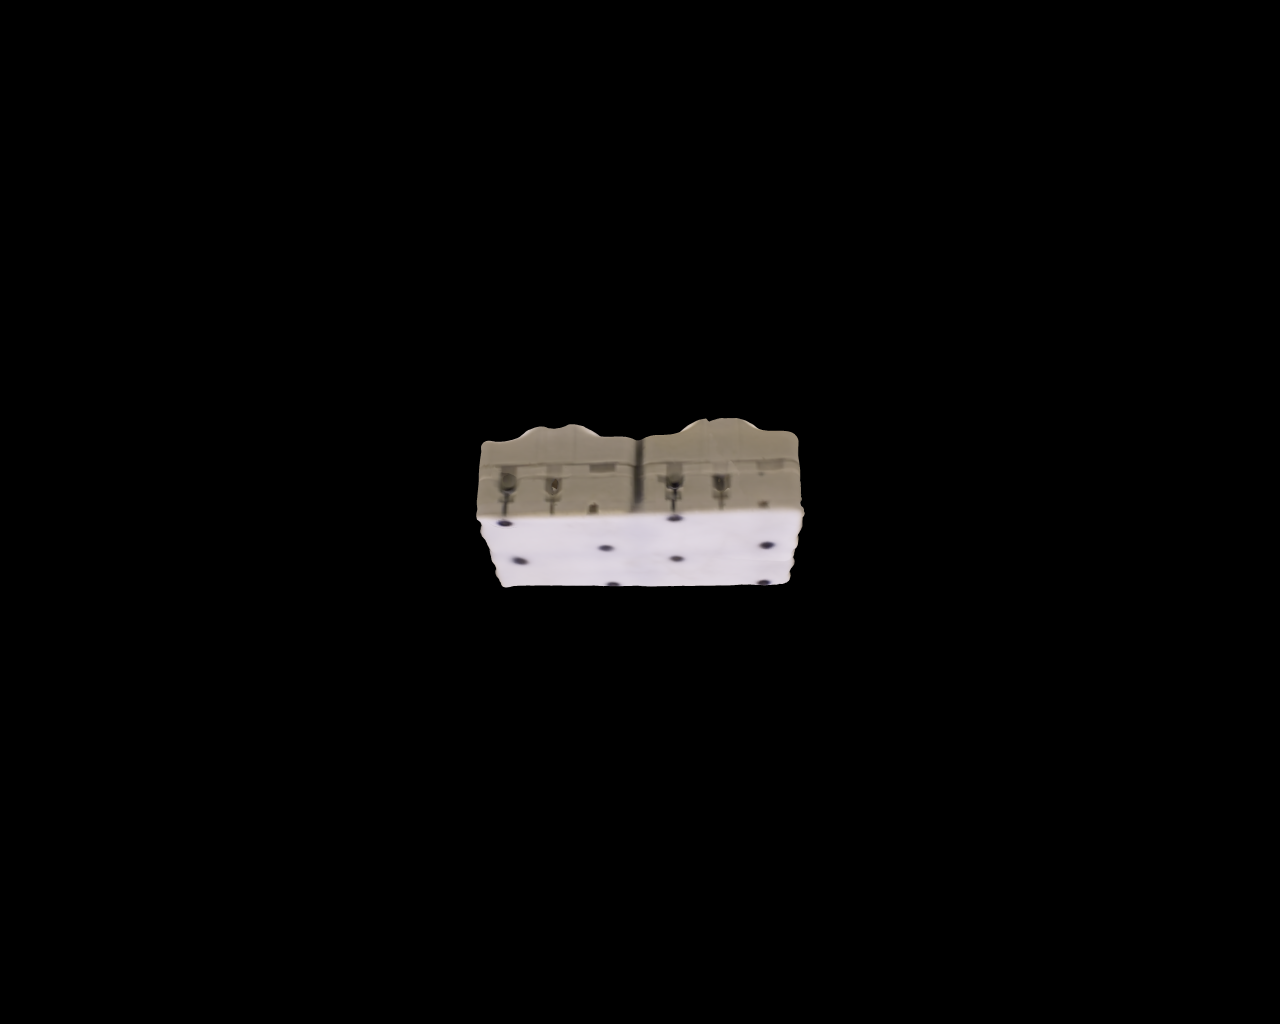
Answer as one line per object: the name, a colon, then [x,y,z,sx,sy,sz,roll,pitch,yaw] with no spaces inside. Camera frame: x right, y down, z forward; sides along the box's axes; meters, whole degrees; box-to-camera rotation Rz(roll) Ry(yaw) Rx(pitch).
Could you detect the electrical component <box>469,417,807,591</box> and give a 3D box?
electrical component: [0.001,-0.003,0.650,0.186,0.060,0.105,-1,-28,2]
